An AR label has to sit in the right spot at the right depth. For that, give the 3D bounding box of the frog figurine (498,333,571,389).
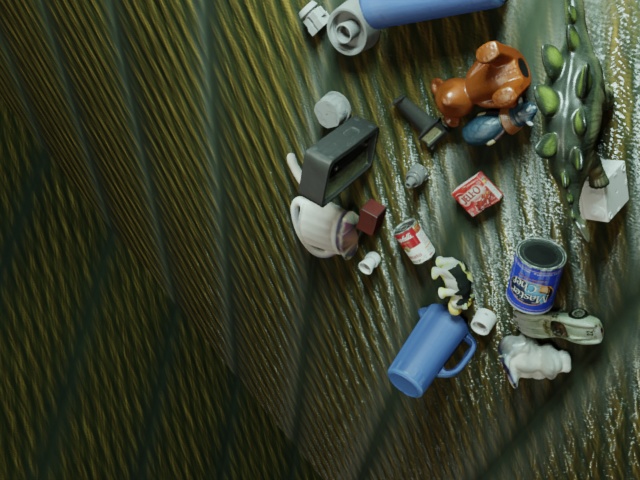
[{"bbox_3d":[0.536,0.291,1.295,0.158,0.124,0.136,-23,101,14],"label":"frog figurine"}]

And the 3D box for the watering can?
[{"bbox_3d":[0.004,-0.073,1.446,0.226,0.106,0.339,19,136,30],"label":"watering can"}]
